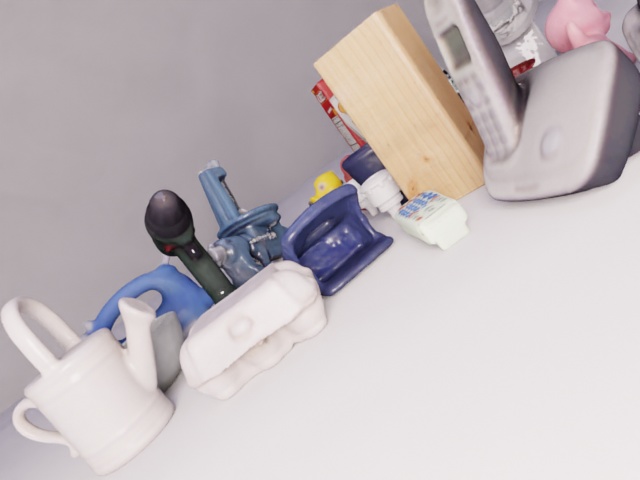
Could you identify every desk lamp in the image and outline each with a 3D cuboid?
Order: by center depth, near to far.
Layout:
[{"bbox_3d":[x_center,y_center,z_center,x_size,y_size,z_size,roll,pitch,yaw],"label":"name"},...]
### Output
[{"bbox_3d":[0.272,-0.316,0.842,0.117,0.213,0.203,-33,10,24],"label":"desk lamp"}]

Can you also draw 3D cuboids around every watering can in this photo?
[{"bbox_3d":[-0.243,0.130,0.590,0.173,0.194,0.100,-41,10,-23],"label":"watering can"}]

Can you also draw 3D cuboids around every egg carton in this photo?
[{"bbox_3d":[-0.063,0.083,0.547,0.150,0.069,0.107,-37,9,1],"label":"egg carton"}]

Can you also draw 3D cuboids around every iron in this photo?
[{"bbox_3d":[-0.291,0.138,0.913,0.259,0.141,0.118,-41,10,-24],"label":"iron"}]

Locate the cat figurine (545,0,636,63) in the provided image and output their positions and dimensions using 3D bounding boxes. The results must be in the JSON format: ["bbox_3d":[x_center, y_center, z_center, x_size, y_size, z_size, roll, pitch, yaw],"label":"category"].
[{"bbox_3d":[0.282,-0.220,0.620,0.067,0.118,0.128,-31,11,35],"label":"cat figurine"}]

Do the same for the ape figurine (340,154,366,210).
[{"bbox_3d":[0.066,-0.092,0.881,0.078,0.092,0.076,-37,9,-3],"label":"ape figurine"}]

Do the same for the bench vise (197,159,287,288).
[{"bbox_3d":[-0.141,-0.037,0.981,0.121,0.220,0.207,-35,9,11],"label":"bench vise"}]

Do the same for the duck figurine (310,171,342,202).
[{"bbox_3d":[0.030,-0.078,0.971,0.105,0.086,0.077,-39,9,-16],"label":"duck figurine"}]

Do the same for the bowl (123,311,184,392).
[{"bbox_3d":[-0.233,0.170,0.736,0.167,0.075,0.167,-36,9,7],"label":"bowl"}]

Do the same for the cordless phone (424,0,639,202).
[{"bbox_3d":[0.143,-0.121,0.420,0.094,0.185,0.147,-39,9,-12],"label":"cordless phone"}]

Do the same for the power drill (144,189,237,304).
[{"bbox_3d":[-0.180,0.025,0.846,0.076,0.208,0.229,-40,9,-19],"label":"power drill"}]

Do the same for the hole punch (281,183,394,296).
[{"bbox_3d":[0.006,0.002,0.626,0.109,0.091,0.101,-40,9,-17],"label":"hole punch"}]

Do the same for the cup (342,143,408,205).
[{"bbox_3d":[0.101,-0.098,0.767,0.117,0.095,0.092,-33,10,25],"label":"cup"}]

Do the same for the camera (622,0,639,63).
[{"bbox_3d":[0.316,-0.197,0.418,0.137,0.101,0.143,-39,9,-13],"label":"camera"}]
